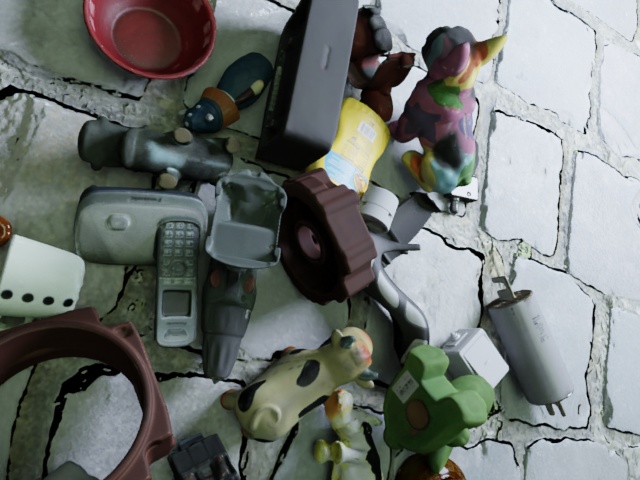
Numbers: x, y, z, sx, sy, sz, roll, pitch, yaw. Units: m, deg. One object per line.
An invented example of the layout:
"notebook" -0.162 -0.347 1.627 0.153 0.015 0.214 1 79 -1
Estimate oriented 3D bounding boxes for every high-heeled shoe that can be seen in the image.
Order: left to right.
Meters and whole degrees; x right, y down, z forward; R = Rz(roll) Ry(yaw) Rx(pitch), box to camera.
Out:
"high-heeled shoe" 0.076 0.101 0.762 0.145 0.086 0.248 -3 96 4

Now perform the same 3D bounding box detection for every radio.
"radio" -0.020 -0.215 0.732 0.073 0.131 0.229 17 74 -21

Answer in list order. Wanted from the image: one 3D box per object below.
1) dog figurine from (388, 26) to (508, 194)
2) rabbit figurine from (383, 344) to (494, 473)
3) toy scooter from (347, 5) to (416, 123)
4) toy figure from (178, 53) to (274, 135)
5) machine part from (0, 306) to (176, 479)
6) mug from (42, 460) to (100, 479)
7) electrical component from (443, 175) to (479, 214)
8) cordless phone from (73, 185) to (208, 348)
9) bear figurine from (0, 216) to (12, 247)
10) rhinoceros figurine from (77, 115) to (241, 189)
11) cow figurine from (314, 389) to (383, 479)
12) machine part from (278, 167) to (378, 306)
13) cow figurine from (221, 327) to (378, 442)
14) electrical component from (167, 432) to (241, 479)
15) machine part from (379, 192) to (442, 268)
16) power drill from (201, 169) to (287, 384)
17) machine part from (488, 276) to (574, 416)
"dog figurine" 0.192 -0.191 0.770 0.108 0.219 0.191 -18 71 -22
"rabbit figurine" 0.173 0.234 0.720 0.170 0.121 0.159 9 113 -43
"toy scooter" 0.083 -0.270 0.790 0.075 0.135 0.183 -16 86 -25
"toy figure" -0.122 -0.190 0.718 0.057 0.064 0.154 50 63 -25
"machine part" -0.261 0.179 0.528 0.201 0.087 0.201 -16 60 -27
"mug" -0.265 0.291 0.549 0.109 0.081 0.107 36 60 -6
"electrical component" 0.235 -0.086 0.889 0.063 0.021 0.094 10 75 -24
"cordless phone" -0.208 0.033 0.626 0.146 0.089 0.184 2 84 -25
"bear figurine" -0.400 -0.075 0.532 0.120 0.132 0.196 -19 83 -22
"rhinoceros figurine" -0.188 -0.107 0.648 0.190 0.112 0.073 3 108 -38
"cow figurine" 0.046 0.281 0.703 0.098 0.068 0.167 9 80 -29
"machine part" -0.001 -0.002 0.682 0.056 0.179 0.179 -25 92 -30
"cow figurine" -0.015 0.171 0.663 0.195 0.127 0.085 -31 97 -24
"electrical component" -0.119 0.283 0.589 0.058 0.114 0.134 -18 44 -28
"machine part" 0.122 -0.025 0.816 0.139 0.039 0.084 -38 92 -25
"power drill" -0.093 0.033 0.610 0.086 0.207 0.232 8 65 -5
"machine part" 0.335 0.169 0.855 0.079 0.079 0.243 -23 91 -27
